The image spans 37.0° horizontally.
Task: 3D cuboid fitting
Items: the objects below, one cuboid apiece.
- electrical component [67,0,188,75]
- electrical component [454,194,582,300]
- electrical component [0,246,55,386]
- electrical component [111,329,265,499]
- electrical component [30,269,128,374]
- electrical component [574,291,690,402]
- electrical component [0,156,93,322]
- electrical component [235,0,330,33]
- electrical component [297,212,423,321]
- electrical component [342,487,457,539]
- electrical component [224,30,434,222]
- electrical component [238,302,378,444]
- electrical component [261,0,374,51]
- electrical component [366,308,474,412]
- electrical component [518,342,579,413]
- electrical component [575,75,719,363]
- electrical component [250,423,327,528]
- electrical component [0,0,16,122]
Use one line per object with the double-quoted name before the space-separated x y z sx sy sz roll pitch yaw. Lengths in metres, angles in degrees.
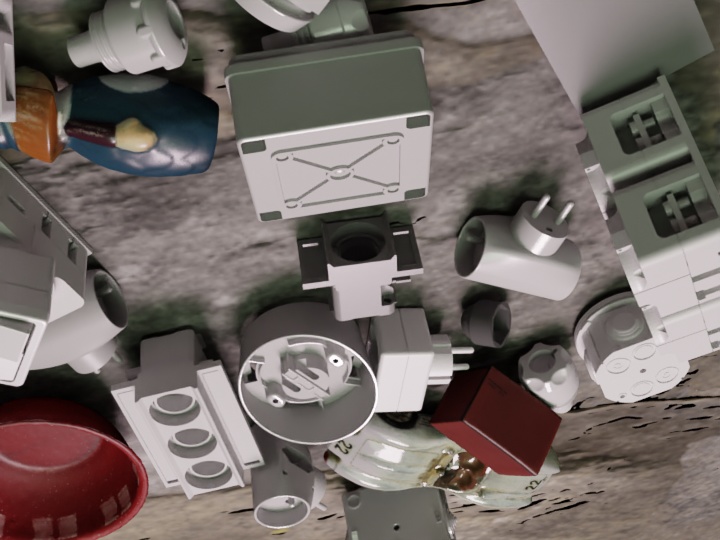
"electrical component" -0.128 -0.127 0.586 0.062 0.048 0.048 -14 135 13
"electrical component" 0.116 -0.020 0.733 0.077 0.044 0.079 13 130 -22
"electrical component" -0.229 0.023 0.612 0.096 0.061 0.061 15 129 -23
"electrical component" -0.125 0.106 0.796 0.079 0.063 0.121 -13 134 2
"electrical component" -0.194 0.045 0.738 0.077 0.043 0.079 -23 133 11
"electrical component" 0.208 0.058 0.821 0.080 0.051 0.080 -5 134 -6
"electrical component" -0.262 -0.028 0.644 0.105 0.060 0.186 -25 133 13
"electrical component" -0.037 -0.162 0.560 0.078 0.058 0.057 26 121 -31
"electrical component" 0.000 0.000 0.733 0.081 0.042 0.063 -7 136 -3
"electrical component" 0.035 0.226 0.918 0.100 0.099 0.048 -15 147 4
"electrical component" -0.015 -0.079 0.618 0.109 0.056 0.108 -9 158 -2
"electrical component" -0.040 0.073 0.780 0.099 0.064 0.099 -5 134 -6
"electrical component" -0.025 -0.134 0.605 0.061 0.035 0.035 -16 134 8
"electrical component" 0.046 0.067 0.801 0.077 0.047 0.065 -1 133 -10
"electrical component" 0.151 0.089 0.845 0.043 0.043 0.062 -22 134 10
"electrical component" 0.190 -0.021 0.668 0.060 0.105 0.186 -22 152 14
"electrical component" -0.054 0.168 0.859 0.043 0.077 0.079 -34 130 21
"electrical component" -0.268 -0.124 0.516 0.186 0.060 0.105 -1 99 -10
